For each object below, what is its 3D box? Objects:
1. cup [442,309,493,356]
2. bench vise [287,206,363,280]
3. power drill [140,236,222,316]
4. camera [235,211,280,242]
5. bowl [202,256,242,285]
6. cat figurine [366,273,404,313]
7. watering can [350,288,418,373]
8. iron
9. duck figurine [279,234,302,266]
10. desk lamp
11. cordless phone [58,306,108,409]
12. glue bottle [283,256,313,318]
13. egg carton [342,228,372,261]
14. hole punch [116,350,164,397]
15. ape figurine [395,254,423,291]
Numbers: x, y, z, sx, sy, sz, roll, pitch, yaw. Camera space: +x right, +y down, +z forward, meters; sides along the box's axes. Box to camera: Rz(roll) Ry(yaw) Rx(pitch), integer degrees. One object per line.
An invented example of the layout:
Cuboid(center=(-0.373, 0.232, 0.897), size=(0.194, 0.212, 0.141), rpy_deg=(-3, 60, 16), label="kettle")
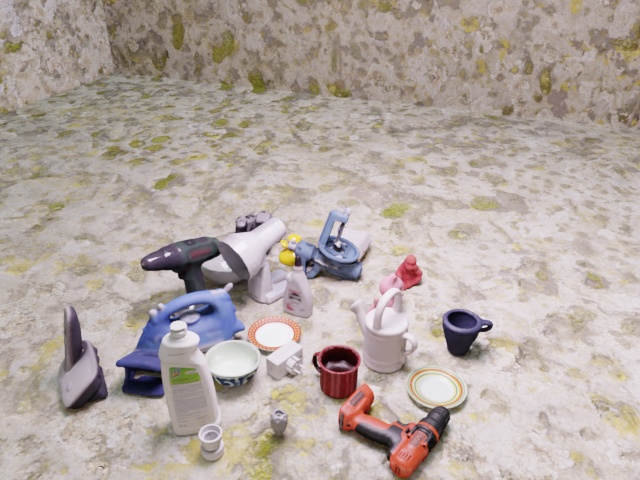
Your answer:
Cuboid(center=(0.341, 0.222, 1.343), size=(0.117, 0.095, 0.091), rpy_deg=(1, 30, 0), label="cup")
Cuboid(center=(0.016, 0.012, 1.573), size=(0.207, 0.220, 0.121), rpy_deg=(-3, 30, -7), label="bench vise")
Cuboid(center=(-0.337, 0.092, 1.434), size=(0.075, 0.208, 0.230), rpy_deg=(21, 36, 31), label="power drill")
Cuboid(center=(-0.192, -0.023, 1.745), size=(0.143, 0.101, 0.137), rpy_deg=(1, 30, 1), label="camera")
Cuboid(center=(-0.257, 0.076, 1.599), size=(0.167, 0.075, 0.167), rpy_deg=(1, 30, 0), label="bowl")
Cuboid(center=(0.169, 0.141, 1.455), size=(0.067, 0.118, 0.128), rpy_deg=(21, 36, 31), label="cat figurine")
Cuboid(center=(0.142, 0.193, 1.289), size=(0.172, 0.194, 0.101), rpy_deg=(11, 32, 17), label="watering can")
Cuboid(center=(-0.312, 0.184, 1.343), size=(0.259, 0.141, 0.118), rpy_deg=(-12, 32, -21), label="iron")
Cuboid(center=(-0.070, 0.024, 1.684), size=(0.104, 0.086, 0.077), rpy_deg=(1, 30, 1), label="duck figurine")
Cuboid(center=(-0.156, 0.055, 1.499), size=(0.117, 0.214, 0.204), rpy_deg=(27, 39, 37), label="desk lamp")
Cuboid(center=(-0.509, 0.242, 1.193), size=(0.094, 0.185, 0.147), rpy_deg=(-16, 34, -27), label="cordless phone")
Cuboid(center=(-0.056, 0.113, 1.441), size=(0.078, 0.173, 0.037), rpy_deg=(11, 32, 17), label="glue bottle")
Cuboid(center=(0.089, 0.020, 1.711), size=(0.107, 0.069, 0.150), rpy_deg=(12, 32, 18), label="egg carton")
Cuboid(center=(-0.375, 0.272, 1.240), size=(0.108, 0.091, 0.101), rpy_deg=(4, 30, 6), label="hole punch")
Cuboid(center=(0.246, 0.083, 1.584), size=(0.077, 0.092, 0.076), rpy_deg=(4, 30, 6), label="ape figurine")
